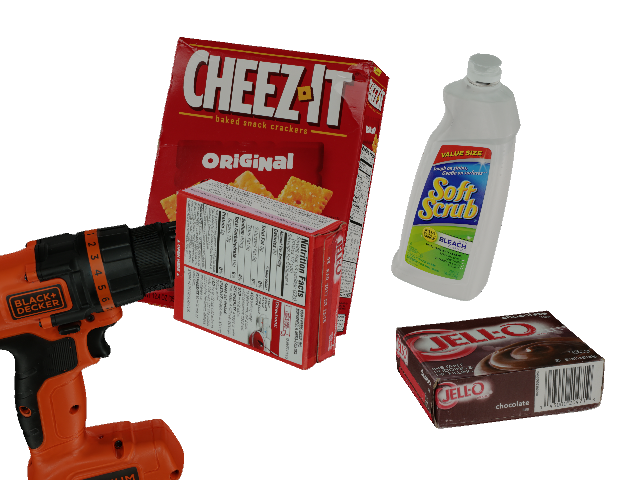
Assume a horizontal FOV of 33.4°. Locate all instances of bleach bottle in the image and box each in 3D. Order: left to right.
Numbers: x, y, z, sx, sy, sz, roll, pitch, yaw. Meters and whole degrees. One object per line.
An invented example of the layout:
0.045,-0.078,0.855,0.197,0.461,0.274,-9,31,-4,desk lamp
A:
0.134,-0.064,1.040,0.103,0.251,0.068,20,38,21,bleach bottle

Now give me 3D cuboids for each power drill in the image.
-0.144,0.080,0.707,0.184,0.187,0.057,-12,26,-6,power drill

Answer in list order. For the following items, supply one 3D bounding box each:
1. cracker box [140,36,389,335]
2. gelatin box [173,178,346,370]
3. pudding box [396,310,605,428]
-0.047,-0.042,0.842,0.164,0.214,0.072,9,-1,14,cracker box
-0.032,0.016,0.537,0.089,0.073,0.030,18,26,30,gelatin box
0.114,0.081,0.694,0.113,0.039,0.090,-4,18,-11,pudding box
